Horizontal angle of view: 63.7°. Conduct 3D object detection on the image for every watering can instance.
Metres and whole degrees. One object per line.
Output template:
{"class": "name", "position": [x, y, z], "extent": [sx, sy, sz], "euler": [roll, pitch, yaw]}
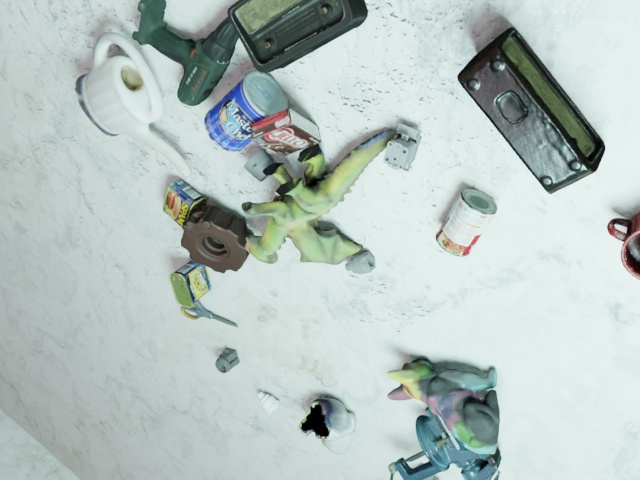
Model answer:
{"class": "watering can", "position": [-0.429, -0.287, 1.172], "extent": [0.223, 0.106, 0.343], "euler": [-9, 110, 37]}

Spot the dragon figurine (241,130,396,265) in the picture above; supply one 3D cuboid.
{"class": "dragon figurine", "position": [0.003, -0.052, 1.038], "extent": [0.408, 0.125, 0.238], "euler": [-18, 126, 22]}

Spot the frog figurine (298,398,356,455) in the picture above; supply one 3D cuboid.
{"class": "frog figurine", "position": [0.039, 0.473, 1.309], "extent": [0.136, 0.126, 0.157], "euler": [-29, 135, 32]}
